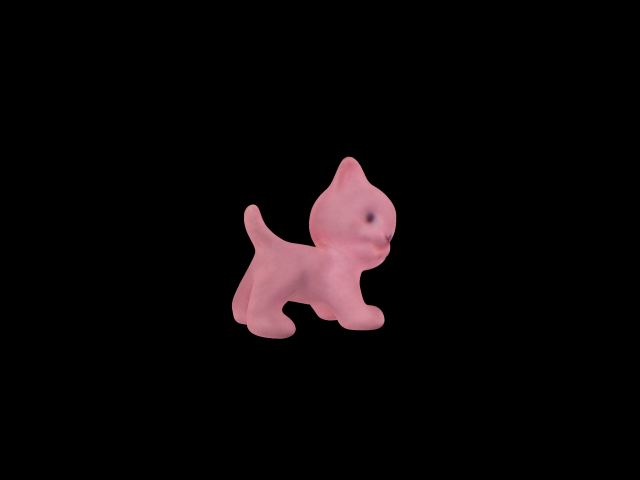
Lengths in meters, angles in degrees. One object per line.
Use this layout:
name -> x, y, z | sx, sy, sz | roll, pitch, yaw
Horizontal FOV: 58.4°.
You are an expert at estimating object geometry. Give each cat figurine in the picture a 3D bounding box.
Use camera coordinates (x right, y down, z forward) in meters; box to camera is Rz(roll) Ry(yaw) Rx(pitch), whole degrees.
cat figurine -> 0.004, 0.001, 0.400 | 0.128, 0.118, 0.067 | -1, 3, -28
